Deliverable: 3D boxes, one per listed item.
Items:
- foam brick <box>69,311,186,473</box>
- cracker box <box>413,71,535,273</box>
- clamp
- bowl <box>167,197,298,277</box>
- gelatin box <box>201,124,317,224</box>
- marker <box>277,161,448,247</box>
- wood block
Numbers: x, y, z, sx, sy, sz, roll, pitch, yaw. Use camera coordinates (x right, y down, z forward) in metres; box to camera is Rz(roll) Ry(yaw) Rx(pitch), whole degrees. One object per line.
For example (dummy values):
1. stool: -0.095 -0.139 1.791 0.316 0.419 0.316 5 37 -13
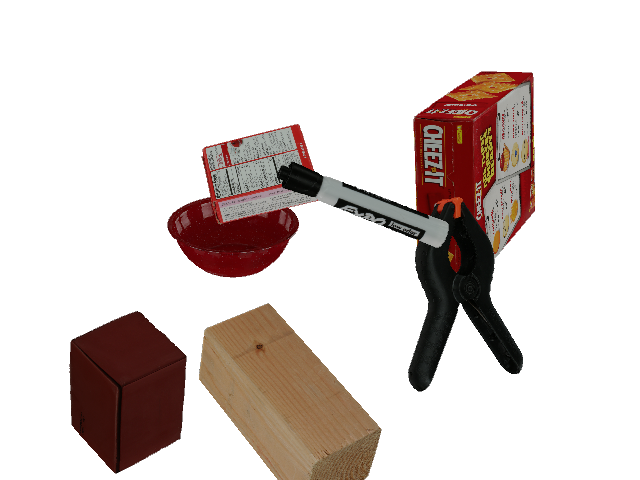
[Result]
1. foam brick: -0.121 0.094 0.667 0.051 0.078 0.053 -25 49 -37
2. cracker box: 0.165 -0.076 1.118 0.072 0.164 0.213 6 22 26
3. clamp: 0.115 0.051 0.946 0.120 0.171 0.039 -15 1 -36
4. bowl: -0.108 0.001 1.321 0.162 0.055 0.162 1 27 -1
5. gelatin box: -0.051 -0.056 0.897 0.089 0.030 0.073 -15 45 -2
6. marker: 0.028 -0.024 0.710 0.121 0.020 0.020 21 -5 -13
7. wood block: -0.037 0.176 1.157 0.090 0.090 0.206 -21 50 -31
